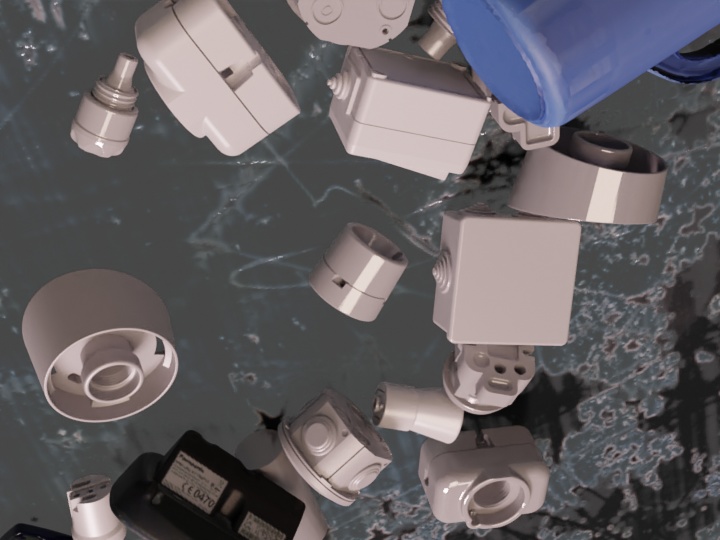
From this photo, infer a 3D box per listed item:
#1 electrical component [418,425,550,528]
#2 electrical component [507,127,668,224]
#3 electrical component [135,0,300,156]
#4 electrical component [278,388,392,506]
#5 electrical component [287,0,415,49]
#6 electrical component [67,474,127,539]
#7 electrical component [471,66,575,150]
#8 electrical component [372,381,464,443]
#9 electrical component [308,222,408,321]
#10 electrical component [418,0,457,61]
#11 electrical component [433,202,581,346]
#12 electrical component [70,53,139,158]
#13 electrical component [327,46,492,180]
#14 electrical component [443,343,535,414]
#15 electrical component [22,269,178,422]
[{"bbox_3d":[0.101,0.168,0.870,0.095,0.059,0.053,-4,123,-12],"label":"electrical component"},{"bbox_3d":[0.153,-0.057,0.718,0.099,0.099,0.064,4,114,-18],"label":"electrical component"},{"bbox_3d":[-0.087,-0.118,0.638,0.059,0.053,0.095,-34,124,8],"label":"electrical component"},{"bbox_3d":[-0.019,0.131,0.803,0.051,0.080,0.080,-43,123,8],"label":"electrical component"},{"bbox_3d":[-0.005,-0.171,0.627,0.080,0.051,0.080,-7,124,-11],"label":"electrical component"},{"bbox_3d":[-0.200,0.183,0.812,0.040,0.040,0.046,-9,118,-9],"label":"electrical component"},{"bbox_3d":[0.104,-0.124,0.683,0.058,0.057,0.078,-12,124,-7],"label":"electrical component"},{"bbox_3d":[0.042,0.107,0.827,0.065,0.044,0.044,11,119,-16],"label":"electrical component"},{"bbox_3d":[0.000,0.000,0.738,0.055,0.055,0.047,25,109,-27],"label":"electrical component"},{"bbox_3d":[0.062,-0.157,0.659,0.043,0.043,0.062,32,111,-30],"label":"electrical component"},{"bbox_3d":[0.101,0.004,0.756,0.100,0.048,0.099,2,101,-15],"label":"electrical component"},{"bbox_3d":[-0.149,-0.100,0.645,0.035,0.035,0.061,17,114,-24],"label":"electrical component"},{"bbox_3d":[0.023,-0.100,0.674,0.096,0.061,0.061,8,120,-20],"label":"electrical component"},{"bbox_3d":[0.095,0.071,0.800,0.058,0.078,0.057,11,143,-9],"label":"electrical component"},{"bbox_3d":[-0.175,0.054,0.734,0.099,0.064,0.099,-15,136,-15],"label":"electrical component"}]
